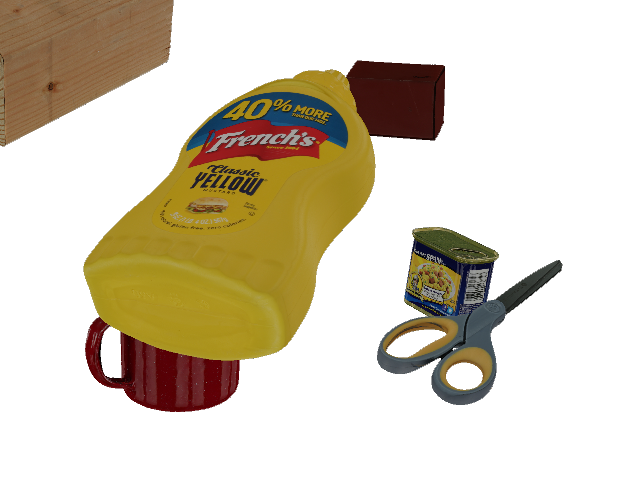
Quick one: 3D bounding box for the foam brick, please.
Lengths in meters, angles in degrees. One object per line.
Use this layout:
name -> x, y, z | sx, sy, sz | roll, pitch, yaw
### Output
foam brick -> 0.063, -0.118, 0.898 | 0.078, 0.051, 0.053 | 6, 26, 14

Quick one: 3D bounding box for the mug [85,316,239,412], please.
mug -> -0.105, 0.067, 0.727 | 0.117, 0.081, 0.093 | -12, 23, -40

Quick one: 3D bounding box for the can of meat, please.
can of meat -> 0.141, 0.041, 1.173 | 0.057, 0.084, 0.102 | -6, 22, -36

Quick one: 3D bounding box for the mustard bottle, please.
mustard bottle -> -0.026, -0.027, 0.515 | 0.096, 0.058, 0.191 | 6, 40, 22

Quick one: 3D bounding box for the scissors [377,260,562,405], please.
scissors -> 0.138, 0.070, 0.819 | 0.201, 0.016, 0.096 | -17, 43, -26

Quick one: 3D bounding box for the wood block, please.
wood block -> -0.230, -0.176, 0.937 | 0.090, 0.091, 0.205 | 30, 42, 21
